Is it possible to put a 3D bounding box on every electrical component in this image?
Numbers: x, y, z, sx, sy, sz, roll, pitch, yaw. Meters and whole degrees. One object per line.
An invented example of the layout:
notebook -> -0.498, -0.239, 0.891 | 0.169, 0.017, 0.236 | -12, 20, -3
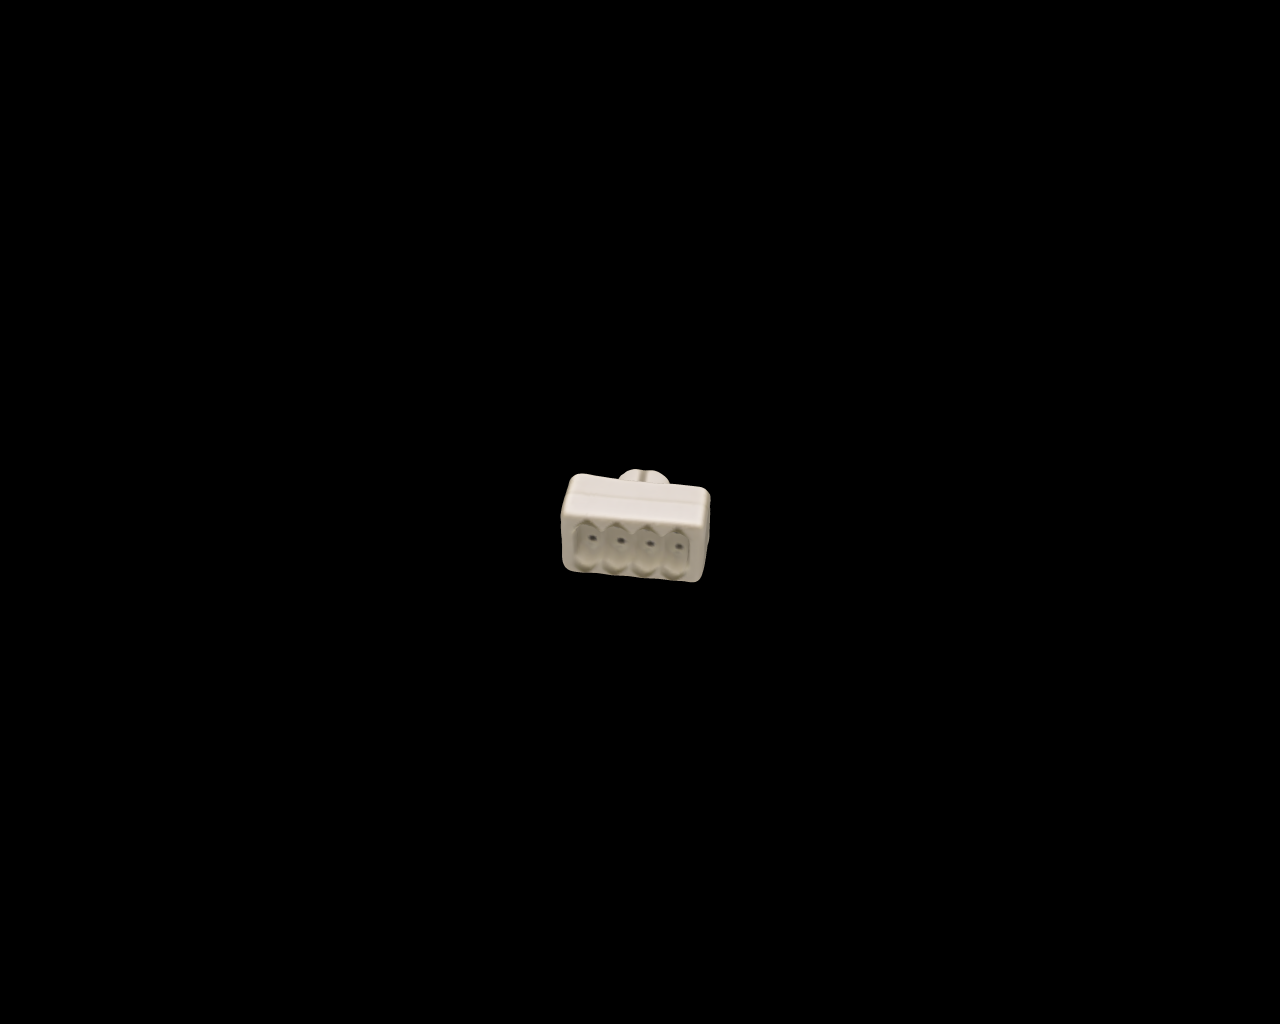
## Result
electrical component -> 0.001, -0.003, 0.650 | 0.083, 0.047, 0.076 | 6, 43, 7
